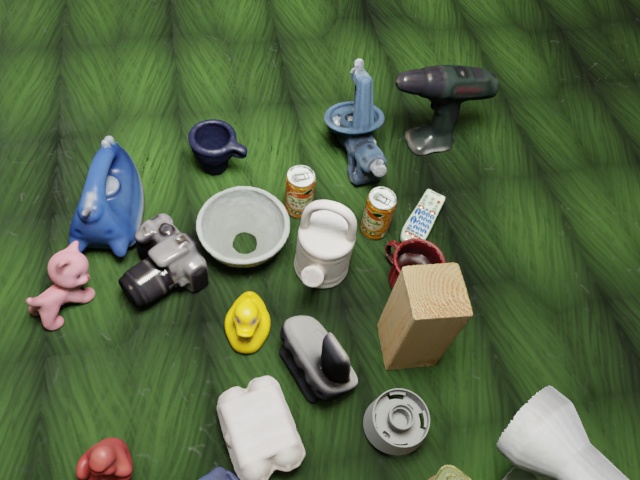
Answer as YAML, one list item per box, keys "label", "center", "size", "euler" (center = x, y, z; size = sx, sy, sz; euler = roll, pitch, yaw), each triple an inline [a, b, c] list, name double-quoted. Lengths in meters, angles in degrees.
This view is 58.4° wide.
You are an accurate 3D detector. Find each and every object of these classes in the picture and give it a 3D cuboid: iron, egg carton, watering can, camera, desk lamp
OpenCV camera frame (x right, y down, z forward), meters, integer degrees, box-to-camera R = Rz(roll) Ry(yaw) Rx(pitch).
- label: "iron"
  center: [-0.386, -0.101, 1.031]
  size: [0.118, 0.141, 0.258]
  euler: [1, 58, -6]
- label: "egg carton"
  center: [-0.092, 0.286, 0.866]
  size: [0.107, 0.069, 0.150]
  euler: [-18, 62, -17]
- label: "watering can"
  center: [0.011, 0.004, 0.981]
  size: [0.101, 0.194, 0.173]
  euler: [-2, 58, -7]
- label: "camera"
  center: [-0.281, 0.039, 0.980]
  size: [0.137, 0.101, 0.143]
  euler: [-36, 68, -25]
- label: "desk lamp"
  center: [0.335, 0.329, 0.804]
  size: [0.118, 0.213, 0.203]
  euler: [-31, 66, -23]

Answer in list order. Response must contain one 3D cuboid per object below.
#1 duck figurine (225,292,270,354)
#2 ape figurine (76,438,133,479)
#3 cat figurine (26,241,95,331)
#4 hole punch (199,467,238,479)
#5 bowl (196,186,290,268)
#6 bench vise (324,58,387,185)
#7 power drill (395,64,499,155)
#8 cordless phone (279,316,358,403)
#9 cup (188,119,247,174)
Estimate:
- label: "duck figurine"
  center: [-0.121, 0.127, 0.953]
  size: [0.077, 0.086, 0.104]
  euler: [4, 58, -4]
- label: "ape figurine"
  center: [-0.304, 0.315, 0.810]
  size: [0.077, 0.092, 0.076]
  euler: [19, 58, 6]
- label: "cat figurine"
  center: [-0.424, 0.068, 0.935]
  size: [0.067, 0.118, 0.128]
  euler: [33, 60, 14]
- label: "hole punch"
  center: [-0.144, 0.377, 0.790]
  size: [0.101, 0.091, 0.108]
  euler: [-34, 67, -24]
- label: "bowl"
  center: [-0.139, -0.012, 1.044]
  size: [0.167, 0.075, 0.167]
  euler: [3, 58, -5]
- label: "bench vise"
  center: [0.092, -0.230, 1.122]
  size: [0.122, 0.220, 0.207]
  euler: [-31, 66, -23]
- label: "power drill"
  center: [0.243, -0.272, 1.173]
  size: [0.230, 0.208, 0.075]
  euler: [-14, 60, -15]
- label: "cordless phone"
  center: [0.001, 0.163, 0.886]
  size: [0.094, 0.185, 0.147]
  euler: [-30, 66, -22]
- label: "cup"
  center: [-0.196, -0.171, 1.125]
  size: [0.117, 0.095, 0.092]
  euler: [20, 58, 6]
